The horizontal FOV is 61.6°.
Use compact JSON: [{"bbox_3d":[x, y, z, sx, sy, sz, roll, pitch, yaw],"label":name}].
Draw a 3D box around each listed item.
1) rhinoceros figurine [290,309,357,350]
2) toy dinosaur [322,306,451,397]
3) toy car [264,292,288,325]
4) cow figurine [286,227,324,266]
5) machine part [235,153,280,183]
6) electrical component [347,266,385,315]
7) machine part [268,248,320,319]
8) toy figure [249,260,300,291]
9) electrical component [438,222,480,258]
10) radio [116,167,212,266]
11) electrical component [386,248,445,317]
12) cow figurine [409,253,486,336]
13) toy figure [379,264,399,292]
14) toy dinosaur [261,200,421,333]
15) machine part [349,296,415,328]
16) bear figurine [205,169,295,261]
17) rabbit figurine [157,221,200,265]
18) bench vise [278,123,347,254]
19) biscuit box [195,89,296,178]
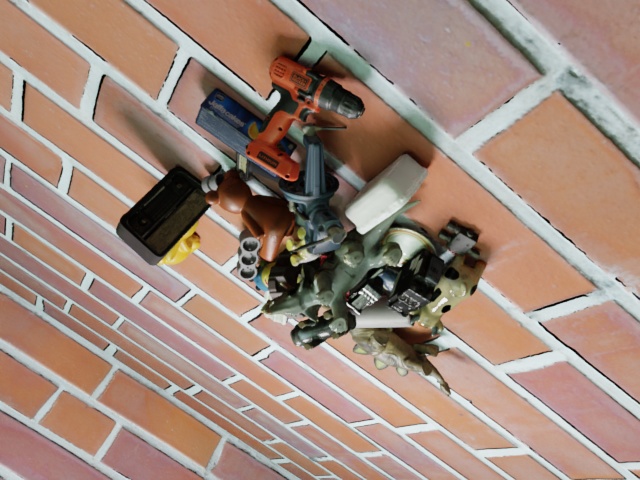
[{"bbox_3d":[-0.001,0.212,1.298,0.190,0.112,0.073,-28,85,34],"label":"rhinoceros figurine"},{"bbox_3d":[0.151,0.262,1.429,0.471,0.105,0.198,39,150,5],"label":"toy dinosaur"},{"bbox_3d":[-0.124,0.188,1.567,0.074,0.056,0.201,22,144,10],"label":"toy car"},{"bbox_3d":[-0.001,-0.002,1.226,0.167,0.098,0.068,-40,66,51],"label":"cow figurine"},{"bbox_3d":[-0.124,-0.155,1.161,0.139,0.039,0.084,23,136,12],"label":"machine part"},{"bbox_3d":[0.112,0.100,1.182,0.047,0.075,0.119,41,112,-13],"label":"electrical component"},{"bbox_3d":[-0.050,0.105,1.320,0.056,0.179,0.179,-7,131,39],"label":"machine part"},{"bbox_3d":[-0.119,0.091,1.426,0.082,0.089,0.180,30,157,-28],"label":"toy figure"},{"bbox_3d":[0.287,0.001,1.078,0.094,0.021,0.063,31,144,-1],"label":"electrical component"},{"bbox_3d":[-0.366,-0.062,1.281,0.131,0.229,0.073,42,143,-9],"label":"radio"},{"bbox_3d":[0.205,0.086,1.125,0.058,0.115,0.134,30,147,-8],"label":"electrical component"},{"bbox_3d":[0.266,0.122,1.152,0.085,0.127,0.195,33,142,0],"label":"cow figurine"},{"bbox_3d":[0.148,0.073,1.233,0.154,0.058,0.064,41,100,-8],"label":"toy figure"},{"bbox_3d":[0.057,0.050,1.146,0.131,0.192,0.405,40,100,-25],"label":"toy dinosaur"},{"bbox_3d":[0.144,0.176,1.318,0.243,0.079,0.079,-6,133,21],"label":"machine part"},{"bbox_3d":[-0.159,-0.061,1.232,0.196,0.120,0.131,28,149,6],"label":"bear figurine"},{"bbox_3d":[-0.391,-0.017,1.444,0.122,0.162,0.173,45,126,-1],"label":"rabbit figurine"},{"bbox_3d":[-0.011,-0.100,1.037,0.129,0.224,0.240,-5,121,-9],"label":"bench vise"},{"bbox_3d":[-0.150,-0.214,1.085,0.202,0.059,0.063,35,146,-8],"label":"biscuit box"}]
